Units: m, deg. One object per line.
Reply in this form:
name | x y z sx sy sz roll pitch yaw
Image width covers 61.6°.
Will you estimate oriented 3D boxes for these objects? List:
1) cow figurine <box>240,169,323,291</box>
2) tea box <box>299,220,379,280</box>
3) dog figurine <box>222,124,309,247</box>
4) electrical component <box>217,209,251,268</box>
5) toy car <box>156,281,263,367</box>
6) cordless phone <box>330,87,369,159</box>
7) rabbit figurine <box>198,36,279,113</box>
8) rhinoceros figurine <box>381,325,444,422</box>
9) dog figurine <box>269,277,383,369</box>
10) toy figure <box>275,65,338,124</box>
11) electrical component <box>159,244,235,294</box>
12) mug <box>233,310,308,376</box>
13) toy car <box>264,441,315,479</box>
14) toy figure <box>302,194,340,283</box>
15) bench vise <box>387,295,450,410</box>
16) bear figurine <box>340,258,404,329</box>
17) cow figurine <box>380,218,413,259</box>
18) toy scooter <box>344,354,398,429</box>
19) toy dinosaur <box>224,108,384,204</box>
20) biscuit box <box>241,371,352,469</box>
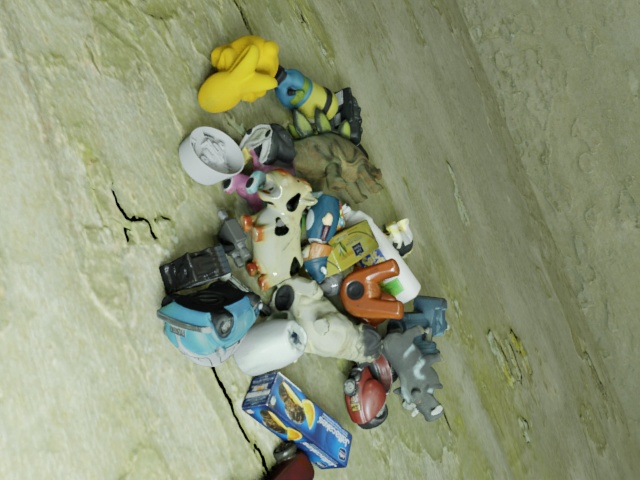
cow figurine | -0.062 -0.024 0.889 0.127 0.086 0.194 -19 123 -29
tea box | 0.034 0.022 1.075 0.169 0.098 0.068 -28 94 -53
dog figurine | -0.063 -0.087 0.998 0.219 0.109 0.191 37 64 -41
electrical component | -0.146 -0.003 0.885 0.021 0.063 0.094 -24 76 -34
toy car | -0.157 0.126 0.774 0.161 0.109 0.102 -20 122 -64
cordless phone | 0.079 -0.274 1.338 0.184 0.089 0.146 39 42 -49
rabbit figurine | -0.149 -0.295 0.999 0.173 0.163 0.121 -51 125 -33
rhinoceros figurine | 0.181 0.252 1.020 0.112 0.073 0.190 -38 102 -44
dog figurine | 0.015 0.144 0.963 0.190 0.121 0.172 19 43 -47
toy figure | -0.035 -0.320 1.190 0.180 0.089 0.082 30 54 -43
electrical component | -0.175 0.041 0.816 0.119 0.075 0.047 -12 80 -58
mug | -0.069 0.158 0.855 0.080 0.107 0.109 53 40 -21
toy car | -0.072 0.374 0.773 0.089 0.053 0.202 62 31 2
toy figure | -0.001 -0.002 0.954 0.064 0.058 0.154 48 53 -71
bench vise | 0.213 0.243 1.172 0.223 0.129 0.240 9 85 -63
bear figurine | 0.118 0.121 1.070 0.195 0.132 0.120 40 44 -59
cow figurine | 0.171 0.010 1.290 0.167 0.068 0.098 -28 99 -54
toy scooter | 0.089 0.257 1.026 0.135 0.075 0.184 62 33 -16
toy dinosaur | -0.002 -0.177 1.148 0.471 0.105 0.198 1 64 -52
biscuit box | -0.031 0.294 0.864 0.202 0.063 0.059 46 41 -26
